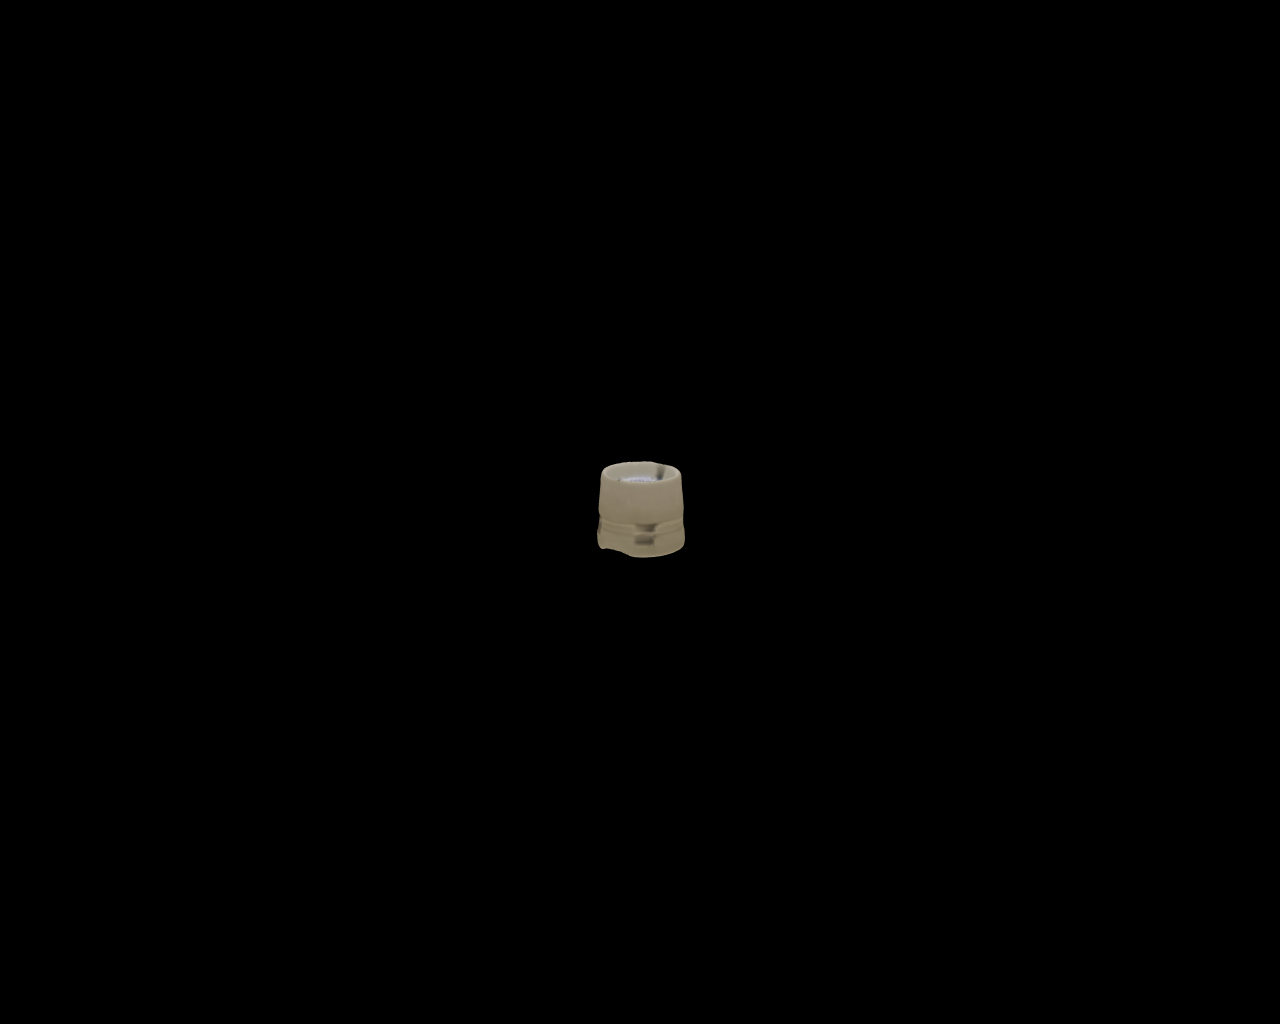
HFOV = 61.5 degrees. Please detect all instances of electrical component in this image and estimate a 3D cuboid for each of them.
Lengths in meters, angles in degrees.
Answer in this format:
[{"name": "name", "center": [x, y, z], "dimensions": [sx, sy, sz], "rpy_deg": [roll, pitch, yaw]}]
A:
[{"name": "electrical component", "center": [0.001, -0.003, 0.650], "dimensions": [0.055, 0.047, 0.055], "rpy_deg": [0, 18, 0]}]
